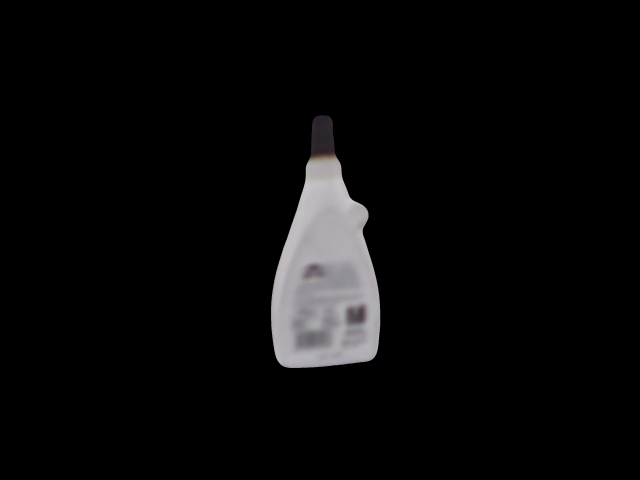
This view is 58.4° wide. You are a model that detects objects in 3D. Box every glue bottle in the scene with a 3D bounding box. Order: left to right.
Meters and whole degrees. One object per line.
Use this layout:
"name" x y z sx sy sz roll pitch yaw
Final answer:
"glue bottle" 0.004 0.001 0.400 0.078 0.173 0.037 -2 12 -11
